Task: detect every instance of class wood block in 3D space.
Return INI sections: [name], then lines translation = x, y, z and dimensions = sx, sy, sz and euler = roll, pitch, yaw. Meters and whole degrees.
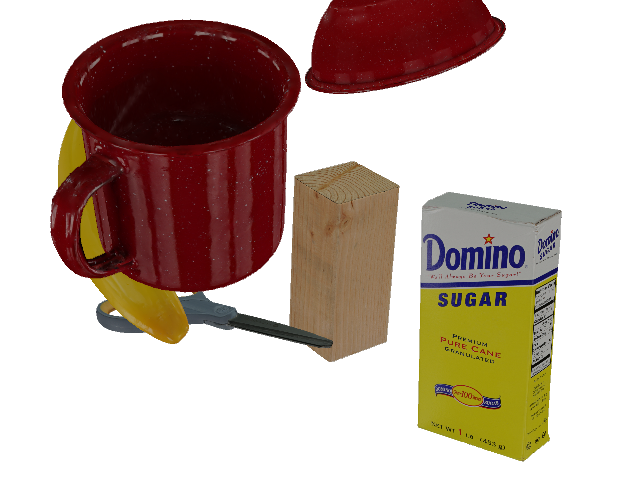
[wood block]
translation = 0.025, 0.025, 1.252
dimensions = 0.090, 0.206, 0.090
euler = -16, 32, -32

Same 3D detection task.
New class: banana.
[banana]
translation = -0.122, -0.025, 0.641
dimensions = 0.069, 0.198, 0.037
euler = -5, -34, -8

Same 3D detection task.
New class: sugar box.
[sugar box]
translation = 0.118, 0.060, 0.761
dimensions = 0.093, 0.176, 0.048
euler = 11, 23, 37

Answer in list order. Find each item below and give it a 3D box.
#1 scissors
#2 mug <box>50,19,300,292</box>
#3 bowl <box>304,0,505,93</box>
[scissors]
translation = -0.093, 0.063, 0.811
dimensions = 0.096, 0.016, 0.202
euler = -23, 30, -37
[mug]
translation = -0.062, -0.026, 0.437
dimensions = 0.093, 0.081, 0.117
euler = 26, 48, 24
[bowl]
translation = 0.058, -0.170, 0.827
dimensions = 0.162, 0.055, 0.162
euler = -15, 24, 7
